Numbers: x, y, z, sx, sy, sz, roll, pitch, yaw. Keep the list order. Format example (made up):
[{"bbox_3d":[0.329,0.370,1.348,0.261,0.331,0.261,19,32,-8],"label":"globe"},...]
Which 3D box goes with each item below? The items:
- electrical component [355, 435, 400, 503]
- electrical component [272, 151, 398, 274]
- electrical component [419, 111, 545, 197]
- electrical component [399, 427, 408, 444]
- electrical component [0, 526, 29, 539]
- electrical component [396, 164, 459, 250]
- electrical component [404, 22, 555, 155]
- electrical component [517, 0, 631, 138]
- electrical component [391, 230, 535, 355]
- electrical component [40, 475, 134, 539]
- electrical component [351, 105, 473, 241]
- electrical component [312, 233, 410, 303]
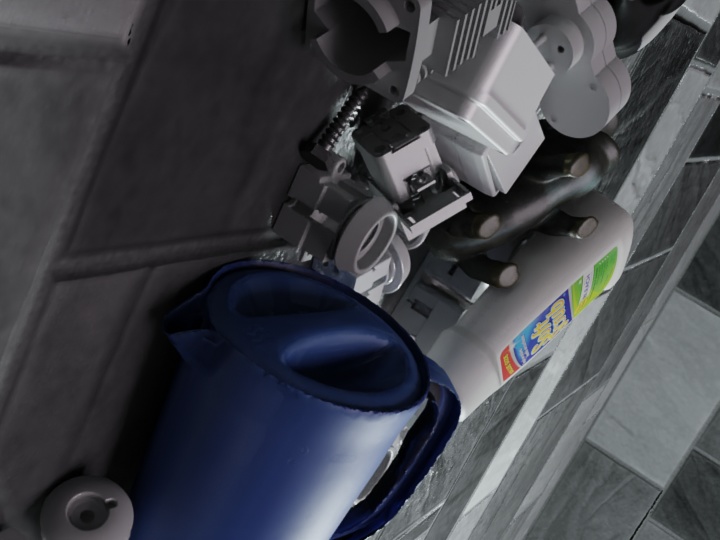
[{"bbox_3d":[-0.011,0.154,0.894,0.095,0.059,0.053,-48,158,-24],"label":"electrical component"},{"bbox_3d":[-0.012,-0.029,0.623,0.048,0.055,0.066,-17,136,-61],"label":"electrical component"},{"bbox_3d":[0.085,-0.099,0.735,0.061,0.061,0.096,-55,160,-7],"label":"electrical component"},{"bbox_3d":[0.033,0.131,0.945,0.040,0.078,0.040,-36,160,-16],"label":"electrical component"},{"bbox_3d":[-0.201,0.199,0.524,0.109,0.056,0.108,-26,144,-55],"label":"electrical component"},{"bbox_3d":[0.041,-0.048,0.741,0.065,0.044,0.044,-44,157,-45],"label":"electrical component"},{"bbox_3d":[0.060,-0.115,0.628,0.057,0.078,0.113,-62,160,5],"label":"electrical component"},{"bbox_3d":[0.130,-0.150,0.704,0.074,0.052,0.138,-43,122,-41],"label":"electrical component"},{"bbox_3d":[0.088,0.022,0.927,0.186,0.060,0.105,-59,160,6],"label":"electrical component"},{"bbox_3d":[-0.149,0.145,0.585,0.048,0.048,0.062,-41,162,-37],"label":"electrical component"},{"bbox_3d":[0.027,-0.060,0.644,0.042,0.081,0.063,-31,126,-7],"label":"electrical component"},{"bbox_3d":[0.000,0.000,0.712,0.055,0.048,0.066,-30,147,-38],"label":"electrical component"}]
